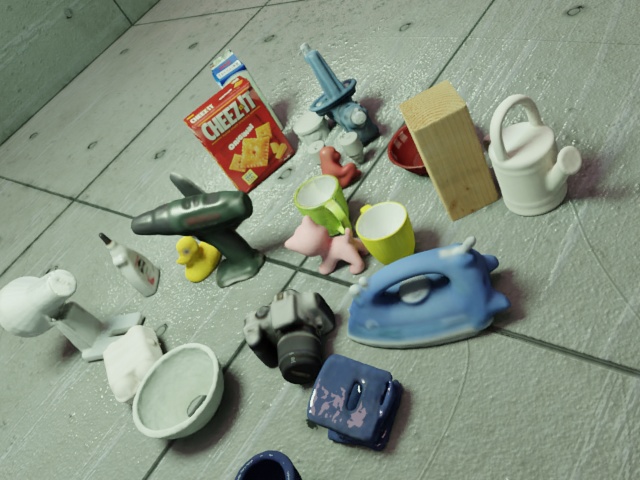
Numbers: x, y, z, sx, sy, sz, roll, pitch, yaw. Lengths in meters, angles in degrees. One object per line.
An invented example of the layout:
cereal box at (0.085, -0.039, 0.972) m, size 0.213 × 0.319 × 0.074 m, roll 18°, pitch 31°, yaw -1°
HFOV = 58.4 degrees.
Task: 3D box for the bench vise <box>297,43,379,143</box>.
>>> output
bench vise at (0.043, -0.322, 1.234) m, size 0.121 × 0.220 × 0.206 m, roll -47°, pitch 41°, yaw -15°

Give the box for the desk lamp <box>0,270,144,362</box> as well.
desk lamp at (-0.506, 0.146, 1.150) m, size 0.202 × 0.214 × 0.118 m, roll -14°, pitch 44°, yaw 23°

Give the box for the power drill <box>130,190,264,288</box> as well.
power drill at (-0.213, -0.004, 1.102) m, size 0.229 × 0.209 × 0.075 m, roll -22°, pitch 41°, yaw 15°

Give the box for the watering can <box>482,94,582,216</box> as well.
watering can at (0.318, -0.135, 0.877) m, size 0.172 × 0.195 × 0.101 m, roll 9°, pitch 56°, yaw 40°

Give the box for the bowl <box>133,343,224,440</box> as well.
bowl at (-0.220, 0.260, 0.947) m, size 0.167 × 0.075 × 0.167 m, roll -19°, pitch 42°, yaw 18°

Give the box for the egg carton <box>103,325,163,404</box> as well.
egg carton at (-0.341, 0.230, 1.066) m, size 0.107 × 0.070 × 0.150 m, roll -38°, pitch 39°, yaw -4°

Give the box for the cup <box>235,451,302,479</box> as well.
cup at (-0.065, 0.340, 0.743) m, size 0.117 × 0.095 × 0.091 m, roll -26°, pitch 40°, yaw 11°

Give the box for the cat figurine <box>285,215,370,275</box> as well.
cat figurine at (0.009, 0.004, 1.012) m, size 0.127 × 0.118 × 0.067 m, roll -6°, pitch 47°, yaw 30°

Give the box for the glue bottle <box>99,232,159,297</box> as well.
glue bottle at (-0.409, 0.044, 1.218) m, size 0.037 × 0.174 × 0.078 m, roll -25°, pitch 40°, yaw 12°

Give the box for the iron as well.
iron at (0.132, 0.075, 0.836) m, size 0.257 × 0.142 × 0.118 m, roll -19°, pitch 42°, yaw 18°

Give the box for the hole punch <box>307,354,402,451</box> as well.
hole punch at (0.049, 0.220, 0.788) m, size 0.100 × 0.091 × 0.109 m, roll -1°, pitch 50°, yaw 34°

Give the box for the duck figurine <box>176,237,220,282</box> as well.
duck figurine at (-0.263, 0.025, 1.204) m, size 0.077 × 0.086 × 0.105 m, roll 1°, pitch 51°, yaw 36°

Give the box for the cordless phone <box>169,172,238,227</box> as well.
cordless phone at (-0.274, -0.092, 1.251) m, size 0.147 × 0.186 × 0.094 m, roll 18°, pitch 62°, yaw 44°

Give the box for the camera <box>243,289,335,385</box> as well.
camera at (-0.053, 0.158, 0.913) m, size 0.143 × 0.101 × 0.136 m, roll -23°, pitch 41°, yaw 14°

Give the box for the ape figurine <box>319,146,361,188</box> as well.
ape figurine at (0.030, -0.154, 1.176) m, size 0.076 × 0.092 × 0.077 m, roll -39°, pitch 40°, yaw -5°
